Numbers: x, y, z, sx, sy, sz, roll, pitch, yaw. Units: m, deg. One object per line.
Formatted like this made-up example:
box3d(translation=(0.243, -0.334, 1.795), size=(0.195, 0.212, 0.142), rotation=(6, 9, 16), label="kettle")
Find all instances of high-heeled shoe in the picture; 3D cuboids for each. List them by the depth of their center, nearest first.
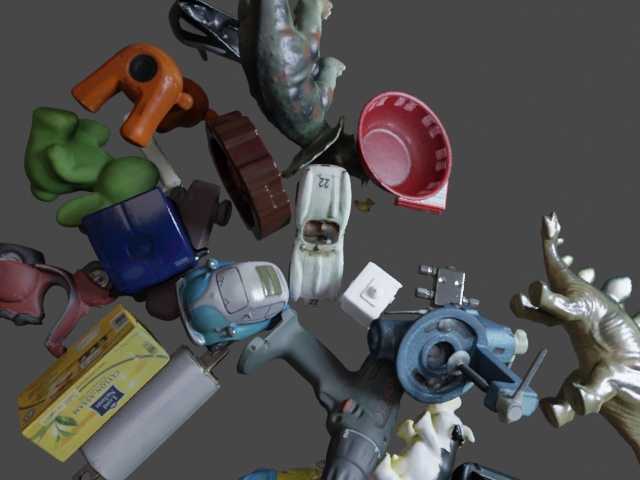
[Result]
box3d(translation=(-0.096, -0.301, 0.807), size=(0.249, 0.145, 0.086), rotation=(5, 75, 0), label="high-heeled shoe")

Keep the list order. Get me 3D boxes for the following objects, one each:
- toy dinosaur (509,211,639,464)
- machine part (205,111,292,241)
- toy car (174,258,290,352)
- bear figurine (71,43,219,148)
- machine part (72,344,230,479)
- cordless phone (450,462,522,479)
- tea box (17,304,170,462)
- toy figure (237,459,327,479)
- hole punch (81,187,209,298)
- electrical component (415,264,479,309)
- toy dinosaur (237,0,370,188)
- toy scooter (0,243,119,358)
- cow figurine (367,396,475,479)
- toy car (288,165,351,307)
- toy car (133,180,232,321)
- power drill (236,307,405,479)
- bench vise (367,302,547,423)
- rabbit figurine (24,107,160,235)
box3d(translation=(0.399, 0.181, 0.720), size=(0.199, 0.105, 0.471), rotation=(-13, 79, -11), label="toy dinosaur")
box3d(translation=(-0.097, -0.087, 0.733), size=(0.056, 0.179, 0.179), rotation=(-26, 77, -13), label="machine part")
box3d(translation=(-0.095, 0.073, 0.695), size=(0.161, 0.103, 0.109), rotation=(-4, 69, -42), label="toy car")
box3d(translation=(-0.228, -0.188, 0.750), size=(0.120, 0.196, 0.132), rotation=(38, 86, 3), label="bear figurine")
box3d(translation=(-0.213, 0.217, 0.682), size=(0.243, 0.079, 0.079), rotation=(-43, 81, -13), label="machine part")
box3d(translation=(0.217, 0.389, 0.668), size=(0.147, 0.088, 0.184), rotation=(20, 84, 3), label="cordless phone")
box3d(translation=(-0.283, 0.172, 0.671), size=(0.169, 0.098, 0.068), rotation=(-44, 121, -13), label="tea box")
box3d(translation=(-0.044, 0.324, 0.660), size=(0.180, 0.082, 0.089), rotation=(-7, 86, -11), label="toy figure")
box3d(translation=(-0.228, 0.001, 0.690), size=(0.142, 0.092, 0.116), rotation=(-24, 81, -9), label="hole punch")
box3d(translation=(0.185, 0.069, 0.779), size=(0.094, 0.021, 0.063), rotation=(12, 73, 1), label="electrical component")
box3d(translation=(-0.042, -0.218, 0.711), size=(0.131, 0.404, 0.192), rotation=(-9, 52, 20), label="toy dinosaur")
box3d(translation=(-0.368, 0.083, 0.715), size=(0.184, 0.075, 0.135), rotation=(12, 74, -5), label="toy scooter")
box3d(translation=(0.141, 0.270, 0.681), size=(0.167, 0.068, 0.098), rotation=(-36, 77, -29), label="cow figurine")
box3d(translation=(-0.002, -0.002, 0.734), size=(0.073, 0.056, 0.201), rotation=(3, 106, -9), label="toy car")
box3d(translation=(-0.189, 0.014, 0.755), size=(0.089, 0.053, 0.202), rotation=(14, 77, 9), label="toy car")
box3d(translation=(-0.001, 0.189, 0.667), size=(0.207, 0.085, 0.232), rotation=(30, 45, 18), label="power drill")
box3d(translation=(0.181, 0.146, 0.638), size=(0.223, 0.241, 0.128), rotation=(17, 97, -17), label="bench vise")
box3d(translation=(-0.313, -0.088, 0.739), size=(0.170, 0.121, 0.159), rotation=(19, 82, 8), label="rabbit figurine")
